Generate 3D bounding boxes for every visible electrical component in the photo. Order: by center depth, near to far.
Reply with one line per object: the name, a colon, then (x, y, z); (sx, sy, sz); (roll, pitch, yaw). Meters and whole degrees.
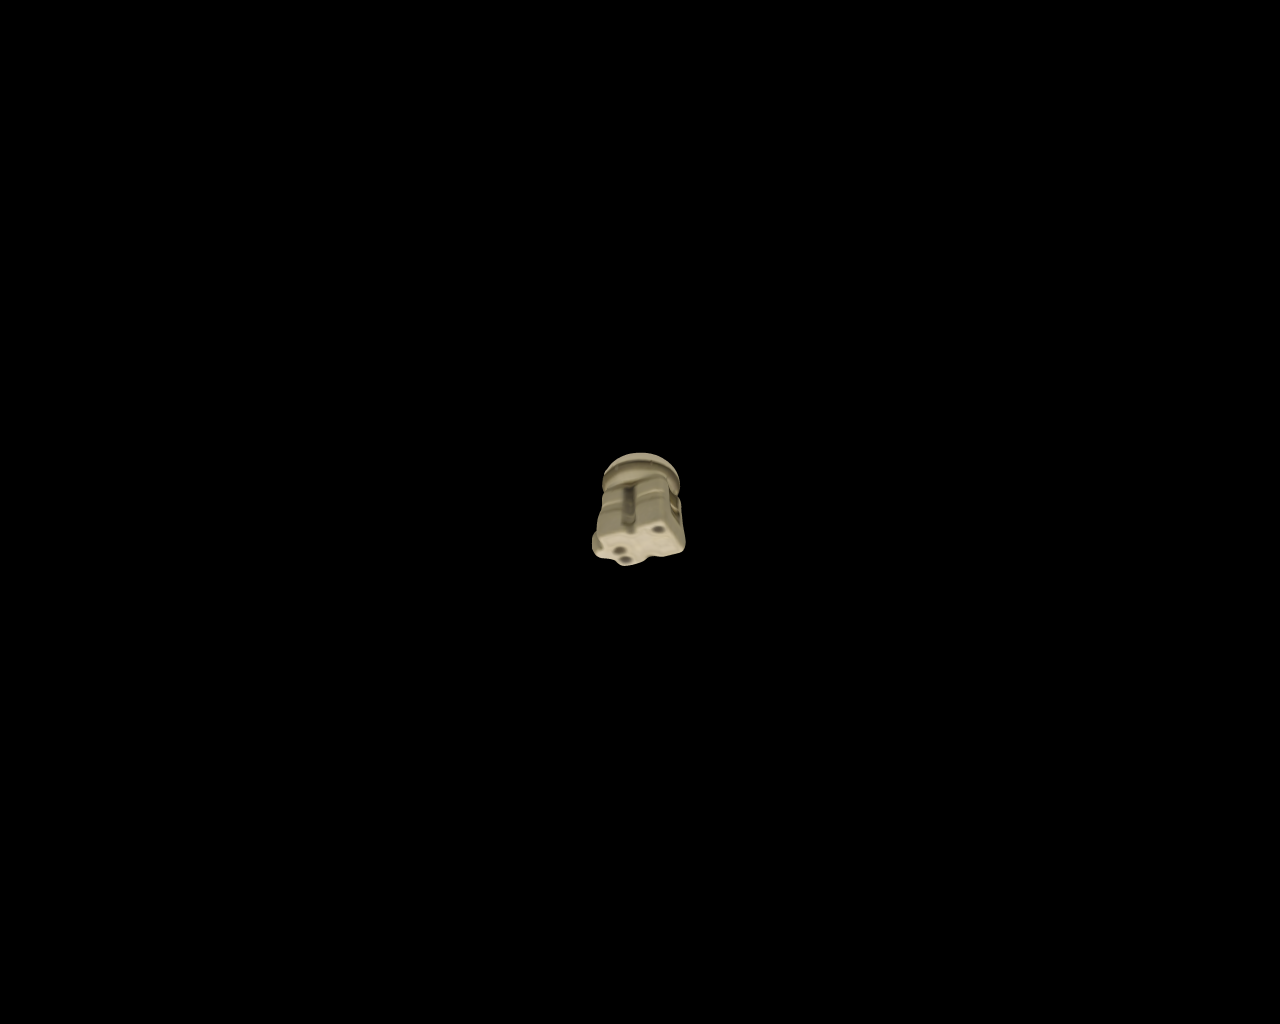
electrical component: (0.001, -0.003, 0.650); (0.066, 0.055, 0.048); (-14, -40, 17)
